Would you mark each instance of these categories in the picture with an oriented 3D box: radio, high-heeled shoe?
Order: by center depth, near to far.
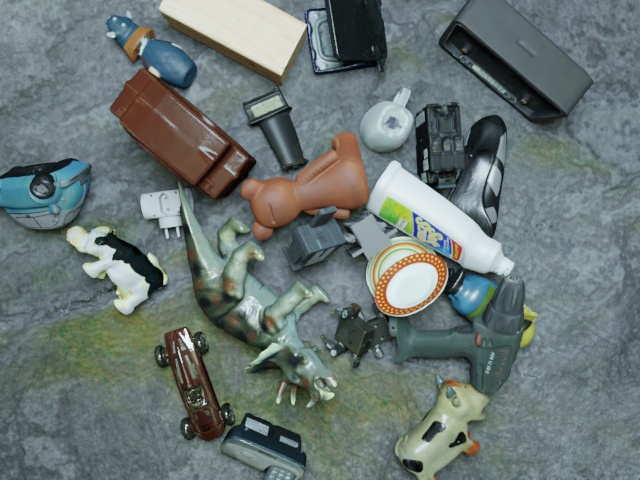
[{"bbox_3d":[0.305,-0.287,0.859,0.229,0.131,0.073,39,92,-6],"label":"radio"},{"bbox_3d":[0.279,-0.085,0.925,0.086,0.145,0.248,14,126,30],"label":"high-heeled shoe"}]

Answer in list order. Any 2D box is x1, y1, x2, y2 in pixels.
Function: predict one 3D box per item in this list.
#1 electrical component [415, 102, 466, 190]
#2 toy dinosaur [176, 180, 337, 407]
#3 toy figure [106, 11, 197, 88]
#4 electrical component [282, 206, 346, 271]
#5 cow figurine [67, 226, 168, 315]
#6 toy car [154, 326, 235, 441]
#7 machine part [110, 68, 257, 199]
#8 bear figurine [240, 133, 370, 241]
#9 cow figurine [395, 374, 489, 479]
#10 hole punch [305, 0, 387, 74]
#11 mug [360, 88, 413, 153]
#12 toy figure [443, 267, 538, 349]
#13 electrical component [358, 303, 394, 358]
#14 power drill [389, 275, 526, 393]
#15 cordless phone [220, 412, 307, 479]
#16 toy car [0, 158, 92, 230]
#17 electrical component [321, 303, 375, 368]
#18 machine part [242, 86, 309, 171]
[{"bbox_3d":[0.193,-0.148,0.874,0.058,0.115,0.134,-5,95,2],"label":"electrical component"},{"bbox_3d":[-0.125,0.099,0.883,0.405,0.131,0.192,40,95,2],"label":"toy dinosaur"},{"bbox_3d":[-0.274,-0.303,0.864,0.154,0.064,0.057,33,130,-1],"label":"toy figure"},{"bbox_3d":[-0.002,-0.002,0.823,0.075,0.119,0.048,-16,72,-36],"label":"electrical component"},{"bbox_3d":[-0.334,0.030,0.884,0.098,0.068,0.167,-38,99,-5],"label":"cow figurine"},{"bbox_3d":[-0.215,0.249,0.919,0.089,0.053,0.202,-17,97,2],"label":"toy car"},{"bbox_3d":[-0.200,-0.152,0.809,0.201,0.201,0.087,39,94,-6],"label":"machine part"},{"bbox_3d":[-0.022,-0.081,0.859,0.196,0.132,0.120,-14,119,7],"label":"bear figurine"},{"bbox_3d":[0.213,0.323,0.935,0.195,0.085,0.127,-44,102,2],"label":"cow figurine"},{"bbox_3d":[0.041,-0.333,0.874,0.116,0.092,0.142,-12,93,-32],"label":"hole punch"},{"bbox_3d":[0.119,-0.194,0.870,0.081,0.107,0.109,32,95,-7],"label":"mug"},{"bbox_3d":[0.287,0.118,0.921,0.180,0.082,0.089,31,105,-10],"label":"toy figure"},{"bbox_3d":[0.100,0.157,0.934,0.063,0.021,0.094,-24,96,16],"label":"electrical component"},{"bbox_3d":[0.220,0.144,0.872,0.207,0.086,0.231,-2,123,14],"label":"power drill"},{"bbox_3d":[-0.118,0.409,0.924,0.146,0.089,0.184,25,98,-5],"label":"cordless phone"},{"bbox_3d":[-0.441,-0.066,0.856,0.162,0.109,0.102,-8,114,6],"label":"toy car"},{"bbox_3d":[0.047,0.159,0.914,0.045,0.078,0.102,-7,127,-41],"label":"electrical component"},{"bbox_3d":[-0.069,-0.180,0.897,0.084,0.039,0.138,-29,94,-9],"label":"machine part"}]
